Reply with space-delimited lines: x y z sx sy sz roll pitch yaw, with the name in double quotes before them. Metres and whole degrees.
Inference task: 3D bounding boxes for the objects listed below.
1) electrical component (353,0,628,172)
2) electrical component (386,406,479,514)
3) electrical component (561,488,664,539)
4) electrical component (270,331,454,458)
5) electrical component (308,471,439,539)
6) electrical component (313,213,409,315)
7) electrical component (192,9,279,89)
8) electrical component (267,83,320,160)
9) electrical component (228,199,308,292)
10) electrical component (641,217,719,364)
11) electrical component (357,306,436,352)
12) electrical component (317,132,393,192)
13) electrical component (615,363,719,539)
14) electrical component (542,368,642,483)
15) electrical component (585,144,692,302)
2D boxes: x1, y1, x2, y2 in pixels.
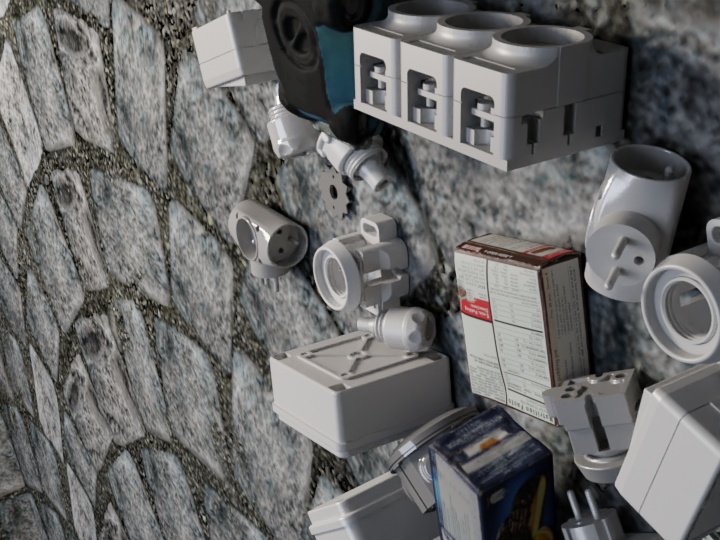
"electrical component" 0.073 -0.116 0.636 0.150 0.089 0.061 32 131 50
"electrical component" 0.064 0.140 0.797 0.051 0.080 0.080 56 147 18
"electrical component" 0.154 0.178 0.694 0.083 0.047 0.075 -25 83 60
"electrical component" 0.000 0.093 0.851 0.109 0.109 0.056 20 119 55
"electrical component" 0.024 0.194 0.858 0.057 0.113 0.078 66 150 7
"electrical component" 0.000 0.000 0.854 0.058 0.057 0.078 28 128 52
"electrical component" -0.098 -0.186 0.920 0.096 0.062 0.061 0 105 60
"electrical component" -0.057 -0.126 0.901 0.043 0.043 0.062 -20 86 61
"electrical component" -0.085 -0.018 1.004 0.077 0.044 0.079 31 131 50
"electrical component" 0.183 0.015 0.550 0.058 0.057 0.078 12 115 58
"electrical component" 0.027 0.045 0.837 0.061 0.035 0.035 4 111 31
"electrical component" 0.000 -0.088 0.823 0.062 0.048 0.048 52 145 20
"electrical component" 0.184 0.103 0.589 0.061 0.062 0.096 47 142 38
"electrical component" 0.150 0.095 0.653 0.066 0.048 0.055 -12 103 27
"electrical component" 0.145 -0.017 0.580 0.044 0.079 0.077 18 125 19
